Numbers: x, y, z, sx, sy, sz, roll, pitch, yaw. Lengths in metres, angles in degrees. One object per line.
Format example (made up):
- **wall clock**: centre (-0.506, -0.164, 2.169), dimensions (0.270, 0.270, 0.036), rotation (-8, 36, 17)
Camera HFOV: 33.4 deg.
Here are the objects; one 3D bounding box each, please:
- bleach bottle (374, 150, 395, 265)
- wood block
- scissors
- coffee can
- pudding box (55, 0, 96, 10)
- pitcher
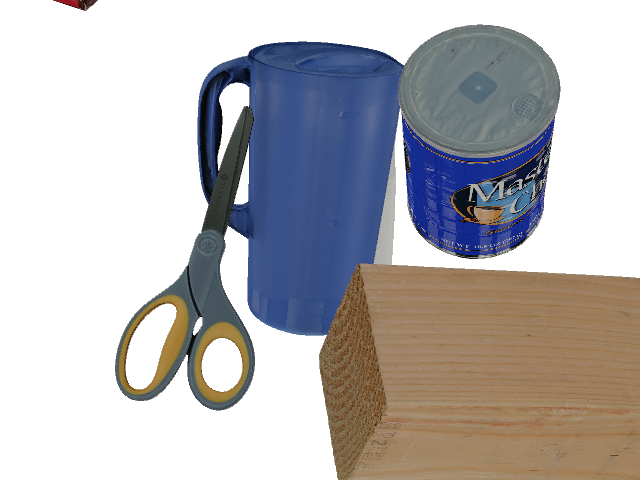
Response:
- **bleach bottle**: centre (0.053, -0.044, 1.236), dimensions (0.068, 0.251, 0.103), rotation (-2, 22, -21)
- **wood block**: centre (0.113, 0.078, 0.585), dimensions (0.205, 0.091, 0.090), rotation (3, -41, -16)
- **scissors**: centre (-0.058, 0.020, 0.682), dimensions (0.096, 0.201, 0.016), rotation (29, -9, 7)
- **coffee can**: centre (0.108, -0.065, 0.740), dimensions (0.103, 0.103, 0.140), rotation (0, -29, 7)
- **pudding box**: centre (-0.194, -0.223, 0.806), dimensions (0.090, 0.039, 0.113), rotation (19, 38, 5)
- **pitcher**: centre (-0.014, -0.046, 0.924), dimensions (0.149, 0.243, 0.144), rotation (19, 25, 32)
